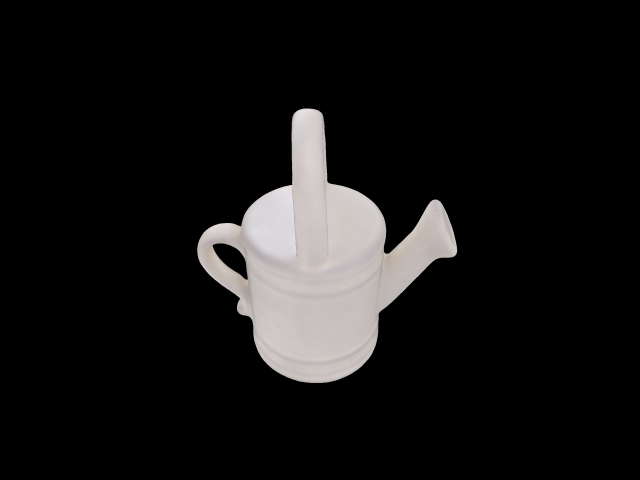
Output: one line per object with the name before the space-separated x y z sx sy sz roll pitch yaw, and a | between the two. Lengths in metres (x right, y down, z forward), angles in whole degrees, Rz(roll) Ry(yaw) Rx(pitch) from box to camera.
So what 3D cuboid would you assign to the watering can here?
watering can | 0.004 0.000 0.402 0.173 0.194 0.100 -13 42 -15
